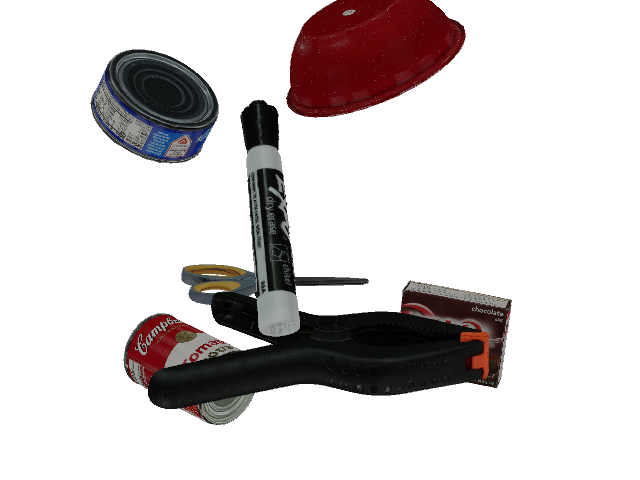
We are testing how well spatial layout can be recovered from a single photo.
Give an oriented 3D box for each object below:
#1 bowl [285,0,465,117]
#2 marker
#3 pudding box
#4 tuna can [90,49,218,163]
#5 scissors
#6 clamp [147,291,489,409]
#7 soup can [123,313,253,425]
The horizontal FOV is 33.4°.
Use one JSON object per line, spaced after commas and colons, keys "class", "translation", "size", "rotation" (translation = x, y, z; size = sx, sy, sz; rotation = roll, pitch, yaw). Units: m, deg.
{"class": "bowl", "translation": [0.036, -0.168, 0.890], "size": [0.162, 0.055, 0.162], "rotation": [-20, 28, 11]}
{"class": "marker", "translation": [-0.025, -0.014, 0.505], "size": [0.020, 0.121, 0.020], "rotation": [-6, -26, -3]}
{"class": "pudding box", "translation": [0.138, 0.097, 1.115], "size": [0.113, 0.090, 0.039], "rotation": [9, 20, 13]}
{"class": "tuna can", "translation": [-0.116, -0.096, 0.755], "size": [0.085, 0.086, 0.034], "rotation": [0, -42, -38]}
{"class": "scissors", "translation": [-0.053, 0.050, 1.135], "size": [0.202, 0.016, 0.096], "rotation": [5, 21, 7]}
{"class": "clamp", "translation": [0.004, 0.068, 0.706], "size": [0.210, 0.036, 0.164], "rotation": [-1, 17, 3]}
{"class": "soup can", "translation": [-0.113, 0.111, 0.924], "size": [0.102, 0.068, 0.068], "rotation": [20, 13, 39]}
